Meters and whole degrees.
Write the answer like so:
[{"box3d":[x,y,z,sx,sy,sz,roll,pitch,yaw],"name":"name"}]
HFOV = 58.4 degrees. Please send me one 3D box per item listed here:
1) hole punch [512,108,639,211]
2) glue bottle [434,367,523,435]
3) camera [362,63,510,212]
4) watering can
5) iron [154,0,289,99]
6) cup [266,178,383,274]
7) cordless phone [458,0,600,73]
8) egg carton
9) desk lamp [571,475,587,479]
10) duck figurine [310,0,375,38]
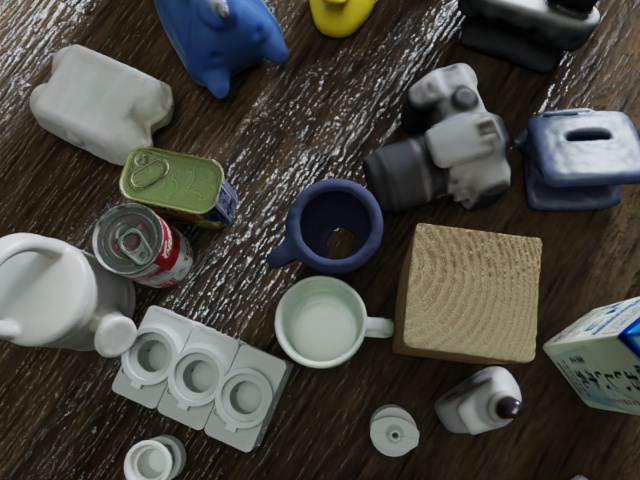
[{"box3d":[0.261,-0.088,0.576,0.108,0.091,0.101,-3,77,4],"name":"hole punch"},{"box3d":[0.144,0.141,0.492,0.078,0.173,0.037,-31,77,-3],"name":"glue bottle"},{"box3d":[0.110,-0.094,0.583,0.137,0.101,0.143,-19,77,0],"name":"camera"},{"box3d":[-0.246,0.050,0.528,0.172,0.194,0.101,5,78,5],"name":"watering can"},{"box3d":[-0.141,-0.292,0.623,0.118,0.141,0.258,-32,77,-3],"name":"iron"},{"box3d":[0.005,0.002,0.572,0.118,0.095,0.091,-30,77,-3],"name":"cup"},{"box3d":[0.218,-0.262,0.569,0.147,0.185,0.094,18,79,8],"name":"cordless phone"},{"box3d":[-0.241,-0.148,0.635,0.150,0.069,0.107,24,80,9],"name":"egg carton"},{"box3d":[0.184,0.292,0.435,0.203,0.213,0.118,-36,77,-4],"name":"desk lamp"},{"box3d":[0.024,-0.294,0.640,0.077,0.086,0.104,15,79,7],"name":"duck figurine"}]
